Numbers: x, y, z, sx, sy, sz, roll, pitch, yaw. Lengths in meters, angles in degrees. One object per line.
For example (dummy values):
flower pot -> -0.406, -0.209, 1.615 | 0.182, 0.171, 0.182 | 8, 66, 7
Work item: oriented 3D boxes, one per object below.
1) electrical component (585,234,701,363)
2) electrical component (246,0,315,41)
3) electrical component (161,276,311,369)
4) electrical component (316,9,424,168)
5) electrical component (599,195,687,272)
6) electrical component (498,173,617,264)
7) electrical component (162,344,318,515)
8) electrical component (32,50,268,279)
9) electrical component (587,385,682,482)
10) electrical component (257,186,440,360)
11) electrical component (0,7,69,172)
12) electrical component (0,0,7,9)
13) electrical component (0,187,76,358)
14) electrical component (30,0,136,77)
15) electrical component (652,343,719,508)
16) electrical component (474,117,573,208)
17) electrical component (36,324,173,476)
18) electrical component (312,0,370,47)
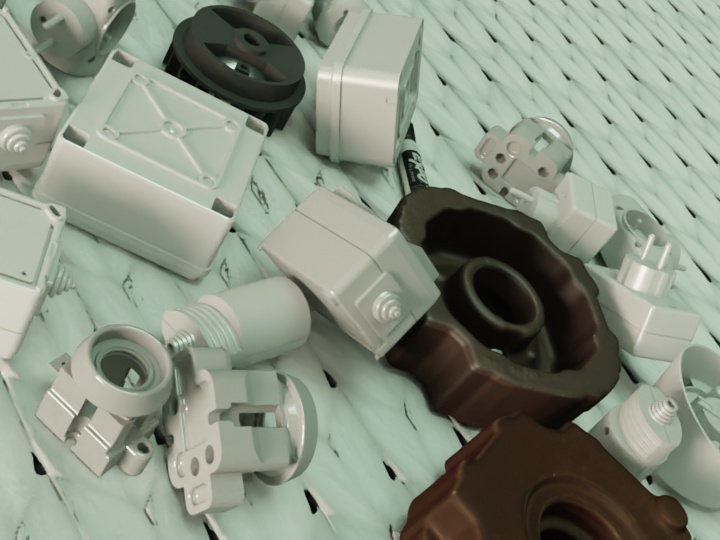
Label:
electrical component -> 0.198, 0.013, 0.757 | 0.047, 0.075, 0.083 | 10, 16, -28
electrical component -> -0.075, -0.228, 0.859 | 0.076, 0.047, 0.083 | 24, 38, -13
electrical component -> -0.070, 0.032, 0.582 | 0.081, 0.043, 0.043 | -16, 60, -45
electrical component -> 0.008, -0.134, 0.787 | 0.057, 0.078, 0.113 | 9, 37, 8
electrical component -> 0.228, -0.015, 0.859 | 0.079, 0.044, 0.077 | 12, 43, -28
electrical component -> 0.139, -0.037, 0.798 | 0.077, 0.065, 0.047 | 24, 38, -14
electrical component -> -0.058, 0.078, 0.529 | 0.057, 0.058, 0.078 | 5, 66, -37
electrical component -> -0.121, -0.064, 0.638 | 0.109, 0.056, 0.108 | 26, 38, -12
electrical component -> 0.163, 0.104, 0.649 | 0.043, 0.081, 0.043 | 21, 39, -18
electrical component -> 0.000, 0.000, 0.610 | 0.096, 0.061, 0.061 | 33, -16, 48
electrical component -> -0.211, -0.093, 0.597 | 0.062, 0.061, 0.096 | -14, 58, -45
electrical component -> -0.266, -0.169, 0.639 | 0.108, 0.060, 0.108 | 21, 39, -18
electrical component -> -0.187, -0.001, 0.516 | 0.096, 0.061, 0.061 | 20, 39, -19
electrical component -> -0.180, -0.158, 0.679 | 0.044, 0.077, 0.079 | 34, 38, -2
electrical component -> 0.233, 0.105, 0.715 | 0.099, 0.064, 0.099 | 20, 40, -18
electrical component -> 0.137, -0.089, 0.860 | 0.078, 0.058, 0.057 | 39, 40, 6
electrical component -> -0.118, 0.058, 0.508 | 0.066, 0.055, 0.048 | 42, 38, 9
electrical component -> -0.019, -0.216, 0.892 | 0.048, 0.048, 0.062 | 10, 37, -29
